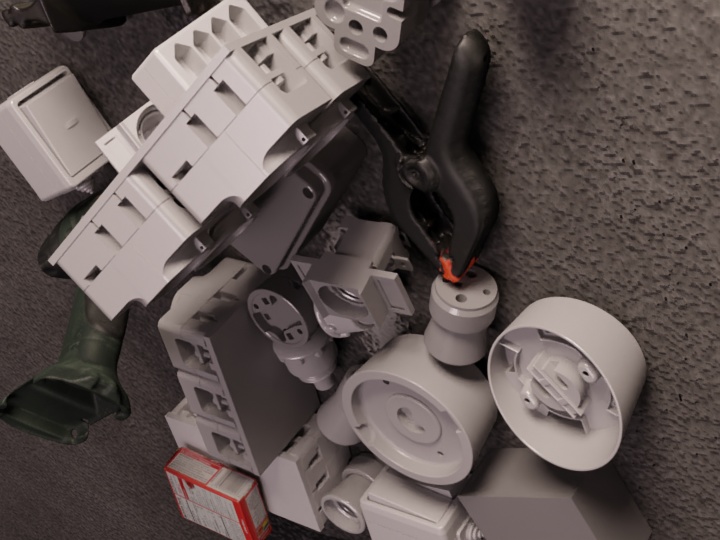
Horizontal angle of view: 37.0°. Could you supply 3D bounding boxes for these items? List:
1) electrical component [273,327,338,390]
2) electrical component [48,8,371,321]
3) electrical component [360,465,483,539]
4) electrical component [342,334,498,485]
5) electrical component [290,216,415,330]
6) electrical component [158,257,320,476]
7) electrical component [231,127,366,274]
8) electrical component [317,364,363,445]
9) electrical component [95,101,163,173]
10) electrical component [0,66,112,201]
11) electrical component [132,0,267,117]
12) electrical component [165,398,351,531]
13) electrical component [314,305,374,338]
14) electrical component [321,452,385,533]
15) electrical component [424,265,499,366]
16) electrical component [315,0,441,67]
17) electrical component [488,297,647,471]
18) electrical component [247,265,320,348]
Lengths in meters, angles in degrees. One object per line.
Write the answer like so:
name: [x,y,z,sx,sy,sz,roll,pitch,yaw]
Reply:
electrical component: [-0.037,0.068,0.845,0.048,0.048,0.062,10,139,35]
electrical component: [-0.084,-0.056,0.624,0.060,0.105,0.186,47,123,-1]
electrical component: [0.057,0.192,0.865,0.096,0.061,0.061,11,133,34]
electrical component: [0.048,0.095,0.781,0.108,0.060,0.108,24,139,23]
electrical component: [0.000,0.000,0.726,0.081,0.063,0.042,10,147,28]
electrical component: [-0.097,0.076,0.866,0.062,0.089,0.150,13,134,32]
electrical component: [-0.056,-0.059,0.727,0.078,0.057,0.113,39,142,4]
electrical component: [-0.004,0.104,0.853,0.044,0.044,0.065,36,137,8]
electrical component: [-0.145,-0.096,0.761,0.042,0.081,0.064,54,163,-14]
electrical component: [-0.233,-0.101,0.838,0.061,0.061,0.096,-13,116,47]
electrical component: [-0.104,-0.124,0.686,0.047,0.083,0.076,49,142,-9]
electrical component: [-0.087,0.160,0.960,0.150,0.061,0.089,13,133,33]
electrical component: [0.001,0.022,0.766,0.062,0.048,0.048,-9,120,37]
electrical component: [0.000,0.190,0.918,0.045,0.055,0.045,24,139,23]
electrical component: [0.067,0.030,0.714,0.045,0.045,0.055,26,139,20]
electrical component: [0.014,-0.157,0.572,0.058,0.057,0.078,27,140,19]
electrical component: [0.130,0.069,0.680,0.099,0.064,0.099,24,139,23]
electrical component: [-0.049,0.023,0.807,0.055,0.047,0.055,24,139,23]
